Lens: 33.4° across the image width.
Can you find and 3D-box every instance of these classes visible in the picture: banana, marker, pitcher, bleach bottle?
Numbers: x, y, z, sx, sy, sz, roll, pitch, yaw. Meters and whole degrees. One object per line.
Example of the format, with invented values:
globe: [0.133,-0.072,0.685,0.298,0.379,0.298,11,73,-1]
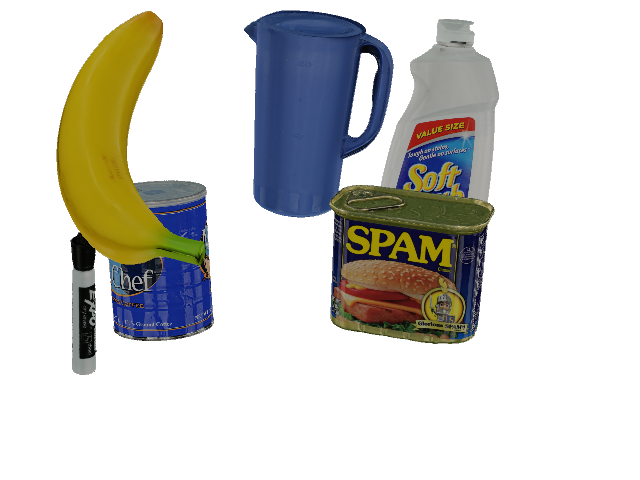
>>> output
banana: [-0.111,-0.055,0.587,0.069,0.198,0.037,-5,-38,-13]
marker: [-0.184,0.049,0.831,0.020,0.121,0.020,5,26,-2]
pitcher: [-0.012,-0.155,1.323,0.144,0.243,0.149,-9,28,-29]
bleach bottle: [0.095,-0.062,0.915,0.103,0.251,0.068,8,18,13]

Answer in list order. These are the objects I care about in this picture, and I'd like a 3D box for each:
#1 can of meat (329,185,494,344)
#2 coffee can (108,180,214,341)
can of meat: [0.056,0.016,0.690,0.102,0.084,0.057,8,22,16]
coffee can: [-0.162,0.018,1.069,0.103,0.140,0.103,-2,14,0]
